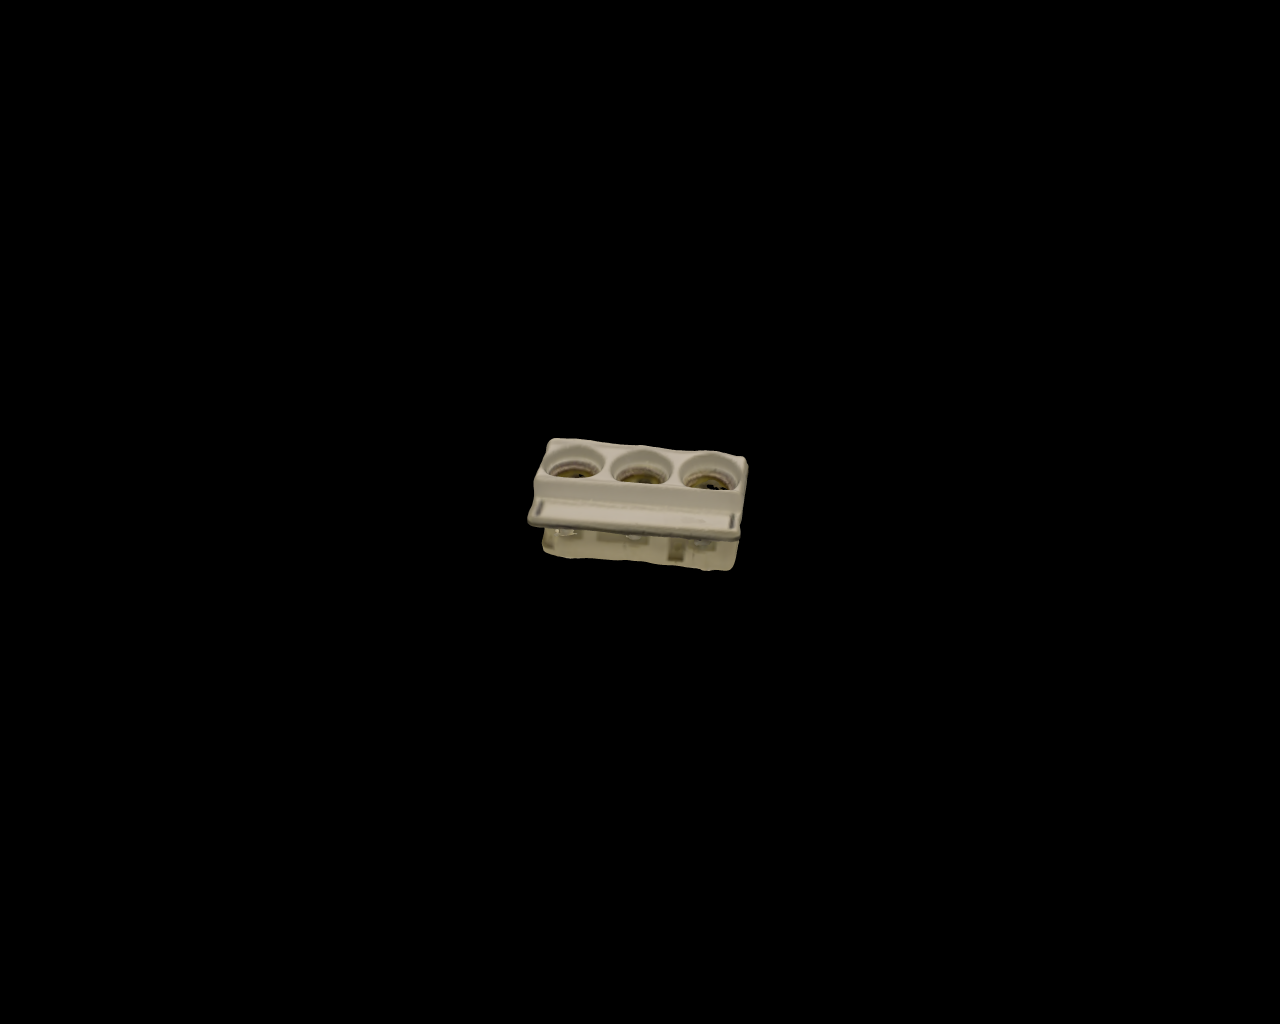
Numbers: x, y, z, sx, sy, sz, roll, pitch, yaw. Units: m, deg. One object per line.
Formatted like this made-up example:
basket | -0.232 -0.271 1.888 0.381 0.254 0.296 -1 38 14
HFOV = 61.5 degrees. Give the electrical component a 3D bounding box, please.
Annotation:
electrical component | 0.001 -0.003 0.650 0.121 0.063 0.079 5 36 7
